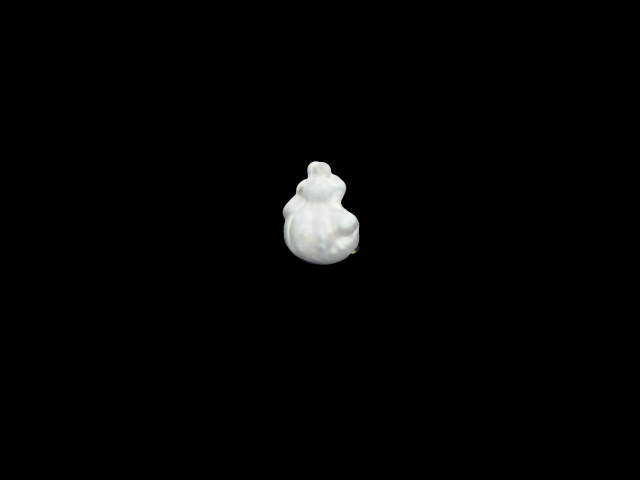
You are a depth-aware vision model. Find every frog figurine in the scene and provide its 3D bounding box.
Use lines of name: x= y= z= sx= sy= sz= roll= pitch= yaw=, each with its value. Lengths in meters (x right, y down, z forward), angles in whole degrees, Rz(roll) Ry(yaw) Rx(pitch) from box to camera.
frog figurine: x=0.003 y=-0.043 z=0.850 sx=0.139 sy=0.156 sz=0.124 roll=28 pitch=45 yaw=32
